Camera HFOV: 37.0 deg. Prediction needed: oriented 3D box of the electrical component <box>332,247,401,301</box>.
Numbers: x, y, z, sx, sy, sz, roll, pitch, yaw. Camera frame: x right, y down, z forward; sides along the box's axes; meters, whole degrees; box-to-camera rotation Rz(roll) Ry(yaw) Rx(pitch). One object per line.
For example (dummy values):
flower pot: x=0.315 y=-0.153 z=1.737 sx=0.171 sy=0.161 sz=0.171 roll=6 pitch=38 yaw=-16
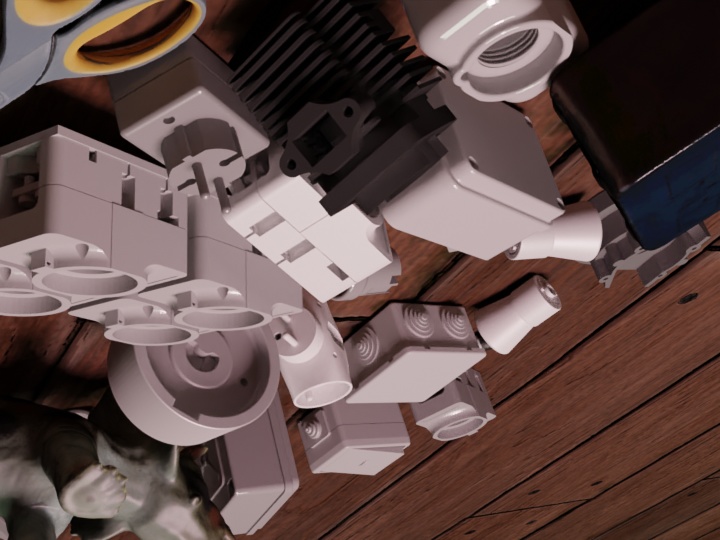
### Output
electrical component: x=0.000 y=0.000 z=0.736 sx=0.046 sy=0.040 sz=0.040 roll=-3 pitch=150 yaw=-42

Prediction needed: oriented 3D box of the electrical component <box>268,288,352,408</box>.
electrical component: x=-0.042 y=0.049 z=0.759 sx=0.043 sy=0.077 sz=0.079 roll=-22 pitch=154 yaw=8

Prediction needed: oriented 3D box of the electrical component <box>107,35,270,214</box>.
electrical component: x=-0.078 y=-0.062 z=0.519 sx=0.047 sy=0.076 sz=0.066 roll=-27 pitch=153 yaw=16

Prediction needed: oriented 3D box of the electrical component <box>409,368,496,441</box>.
electrical component: x=0.085 y=0.124 z=1.013 sx=0.050 sy=0.055 sz=0.089 roll=-29 pitch=152 yaw=20

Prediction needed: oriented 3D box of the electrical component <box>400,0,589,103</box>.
electrical component: x=0.065 y=-0.122 z=0.518 sx=0.054 sy=0.059 sz=0.095 roll=-34 pitch=150 yaw=28

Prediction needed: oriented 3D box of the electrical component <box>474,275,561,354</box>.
electrical component: x=0.133 y=0.034 z=0.889 sx=0.065 sy=0.044 sz=0.044 roll=-39 pitch=148 yaw=26

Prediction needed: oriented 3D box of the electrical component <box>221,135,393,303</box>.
electrical component: x=-0.025 y=-0.034 z=0.580 sx=0.056 sy=0.050 sz=0.089 roll=-31 pitch=132 yaw=19

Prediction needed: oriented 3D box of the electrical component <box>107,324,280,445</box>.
electrical component: x=-0.114 y=0.063 z=0.710 sx=0.108 sy=0.108 sz=0.060 roll=5 pitch=152 yaw=-39

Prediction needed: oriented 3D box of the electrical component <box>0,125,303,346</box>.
electrical component: x=-0.127 y=-0.007 z=0.580 sx=0.105 sy=0.060 sz=0.186 roll=-13 pitch=160 yaw=32

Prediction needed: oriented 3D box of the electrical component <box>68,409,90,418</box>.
electrical component: x=-0.229 y=0.142 z=0.859 sx=0.044 sy=0.044 sz=0.065 roll=-7 pitch=156 yaw=-23

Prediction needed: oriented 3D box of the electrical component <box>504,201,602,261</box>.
electrical component: x=0.135 y=-0.026 z=0.772 sx=0.065 sy=0.044 sz=0.044 roll=-4 pitch=151 yaw=-18

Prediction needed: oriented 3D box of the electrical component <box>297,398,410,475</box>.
electrical component: x=-0.010 y=0.156 z=1.006 sx=0.096 sy=0.061 sz=0.062 roll=4 pitch=146 yaw=-39

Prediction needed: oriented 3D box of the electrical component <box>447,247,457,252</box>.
electrical component: x=0.090 y=-0.038 z=0.714 sx=0.077 sy=0.044 sz=0.079 roll=-21 pitch=154 yaw=5

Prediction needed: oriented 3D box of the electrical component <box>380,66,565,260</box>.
electrical component: x=0.059 y=-0.059 z=0.615 sx=0.057 sy=0.078 sz=0.113 roll=-31 pitch=151 yaw=30

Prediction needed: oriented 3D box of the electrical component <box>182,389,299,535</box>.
electrical component: x=-0.103 y=0.150 z=0.881 sx=0.056 sy=0.108 sz=0.108 roll=-1 pitch=149 yaw=-27

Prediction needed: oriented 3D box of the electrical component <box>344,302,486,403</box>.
electrical component: x=0.039 y=0.068 z=0.881 sx=0.100 sy=0.048 sz=0.100 roll=5 pitch=145 yaw=-40

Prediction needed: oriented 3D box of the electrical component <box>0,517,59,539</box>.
electrical component: x=-0.271 y=0.172 z=0.832 sx=0.061 sy=0.096 sz=0.061 roll=-56 pitch=176 yaw=-35
